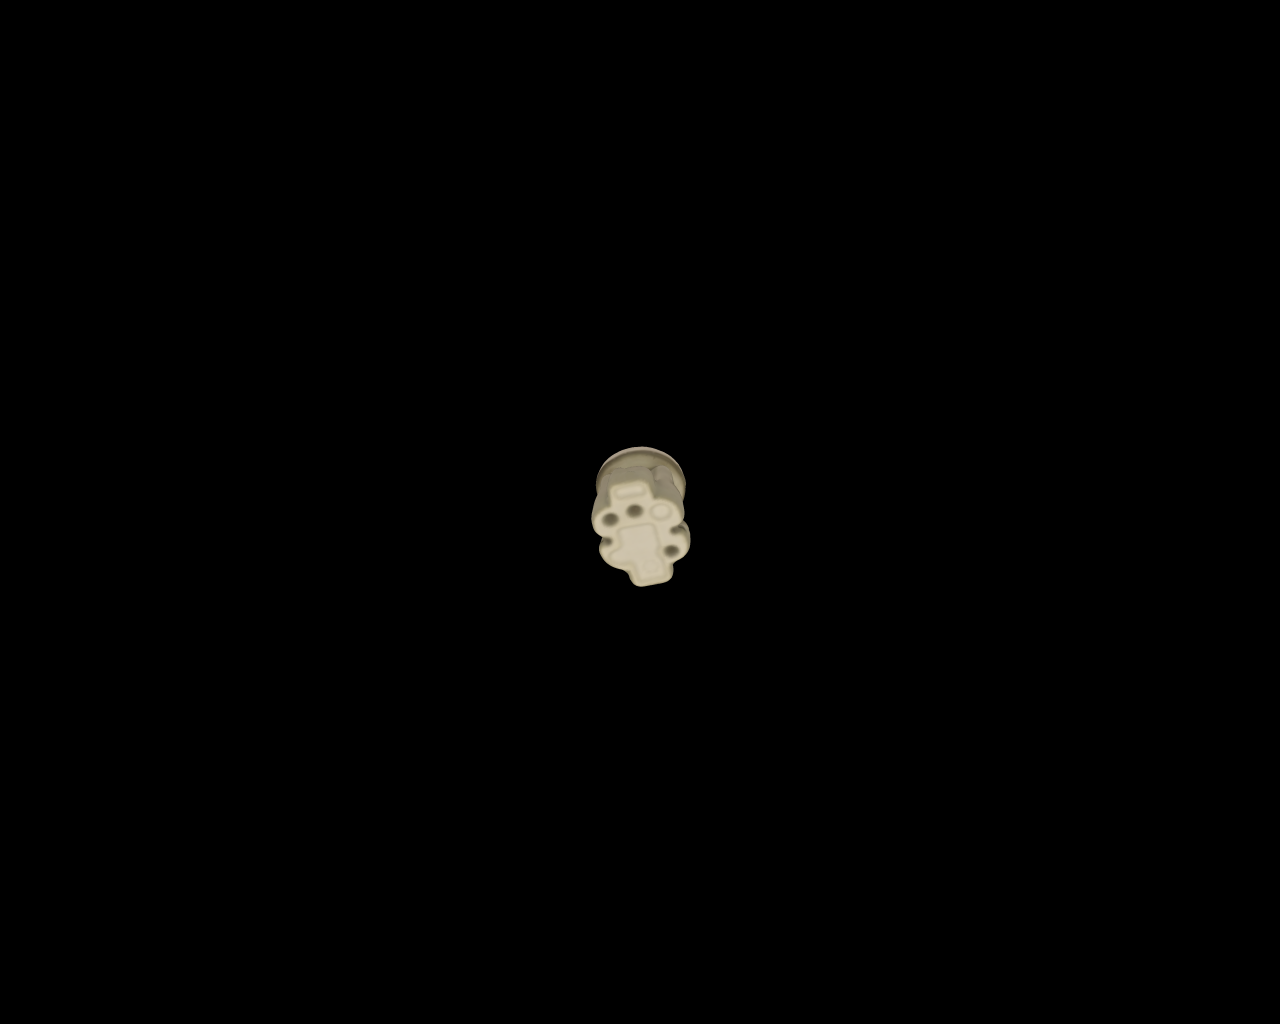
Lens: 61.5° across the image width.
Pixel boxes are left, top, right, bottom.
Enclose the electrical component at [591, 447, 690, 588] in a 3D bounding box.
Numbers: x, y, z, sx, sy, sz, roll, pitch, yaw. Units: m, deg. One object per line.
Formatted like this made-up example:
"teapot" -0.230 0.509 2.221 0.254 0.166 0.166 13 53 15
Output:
"electrical component" 0.001 -0.003 0.650 0.058 0.078 0.057 -9 36 7
